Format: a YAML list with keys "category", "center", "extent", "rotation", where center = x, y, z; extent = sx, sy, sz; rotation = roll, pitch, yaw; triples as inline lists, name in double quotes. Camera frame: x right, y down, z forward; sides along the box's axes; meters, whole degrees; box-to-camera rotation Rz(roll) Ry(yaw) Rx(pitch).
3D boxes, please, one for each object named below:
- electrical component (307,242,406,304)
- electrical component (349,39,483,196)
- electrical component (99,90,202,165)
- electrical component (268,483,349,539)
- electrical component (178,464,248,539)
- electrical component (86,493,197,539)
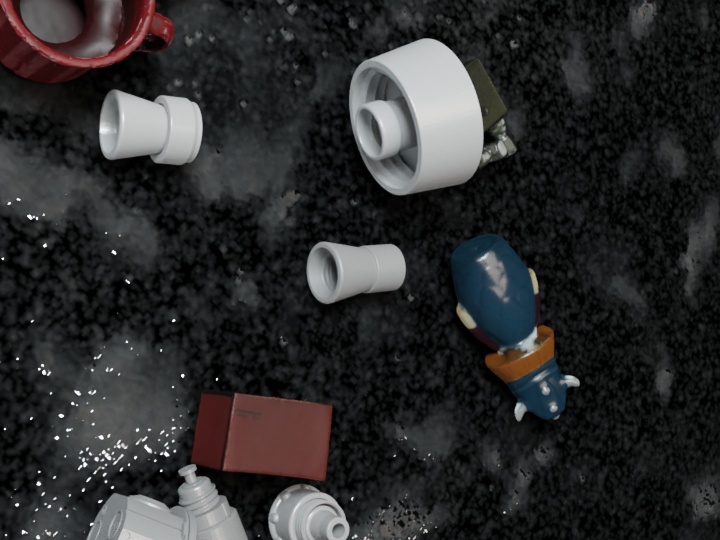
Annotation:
- category: "electrical component"
  center: [0.000, 0.000, 0.779]
  extent: [0.065, 0.044, 0.044]
  rotation: [-5, 90, -36]
- category: "electrical component"
  center: [0.032, -0.105, 0.768]
  extent: [0.060, 0.108, 0.108]
  rotation: [-19, 97, -24]
- category: "electrical component"
  center: [-0.136, -0.092, 0.698]
  extent: [0.055, 0.045, 0.045]
  rotation: [2, 86, -32]
- category: "electrical component"
  center: [-0.030, 0.174, 0.737]
  extent: [0.048, 0.062, 0.048]
  rotation: [2, 86, -31]
- category: "electrical component"
  center: [-0.100, 0.166, 0.708]
  extent: [0.040, 0.040, 0.078]
  rotation: [-25, 100, -30]
- category: "electrical component"
  center: [-0.139, 0.179, 0.662]
  extent: [0.051, 0.080, 0.080]
  rotation: [28, 73, -22]
